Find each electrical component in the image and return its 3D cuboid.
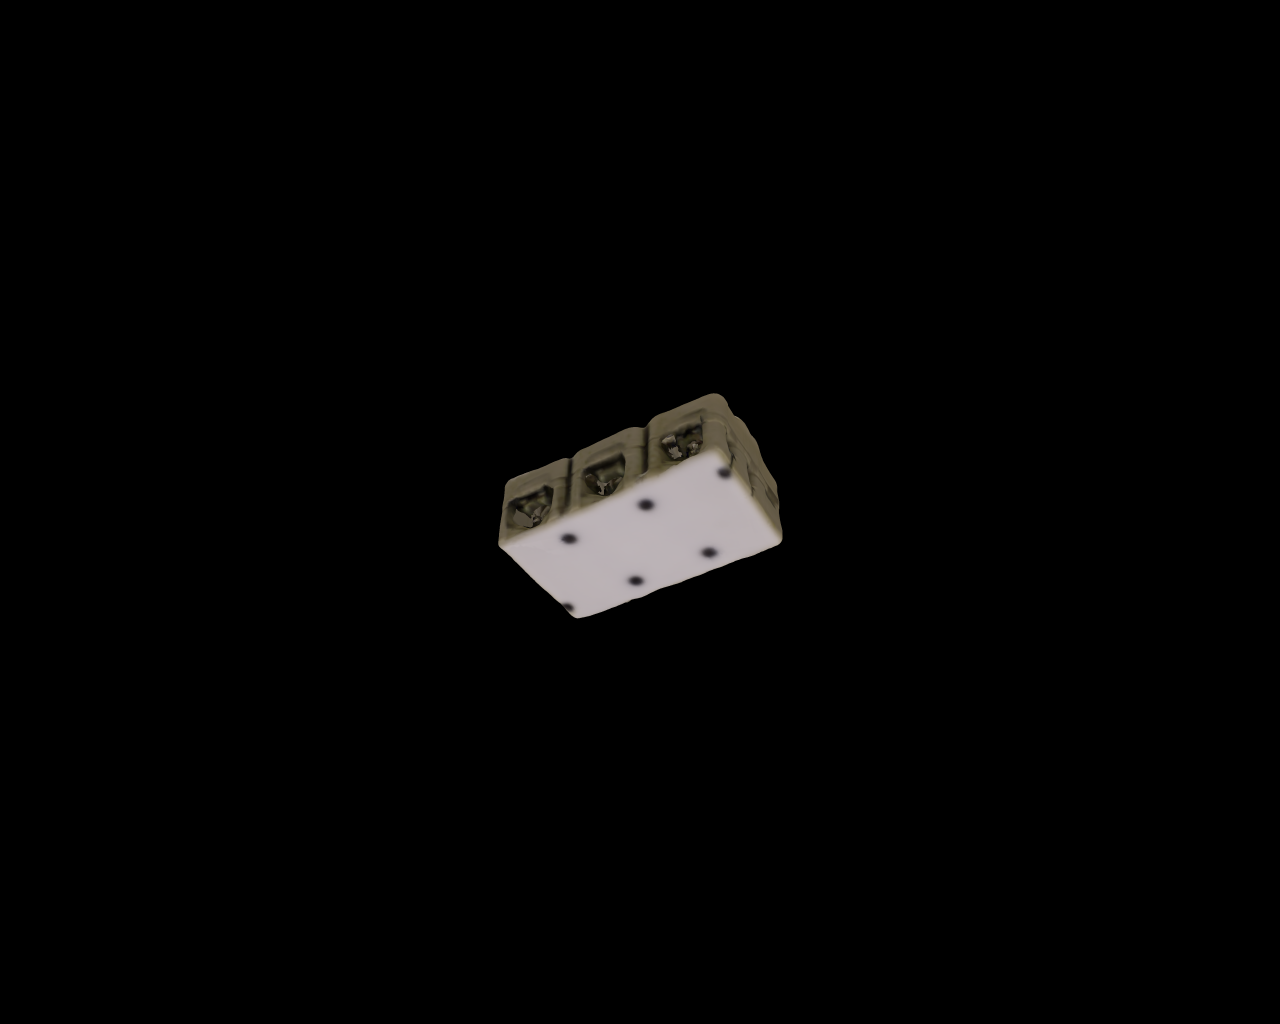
[{"bbox_3d":[0.001,-0.003,0.650,0.150,0.062,0.089,-22,-48,21],"label":"electrical component"}]
